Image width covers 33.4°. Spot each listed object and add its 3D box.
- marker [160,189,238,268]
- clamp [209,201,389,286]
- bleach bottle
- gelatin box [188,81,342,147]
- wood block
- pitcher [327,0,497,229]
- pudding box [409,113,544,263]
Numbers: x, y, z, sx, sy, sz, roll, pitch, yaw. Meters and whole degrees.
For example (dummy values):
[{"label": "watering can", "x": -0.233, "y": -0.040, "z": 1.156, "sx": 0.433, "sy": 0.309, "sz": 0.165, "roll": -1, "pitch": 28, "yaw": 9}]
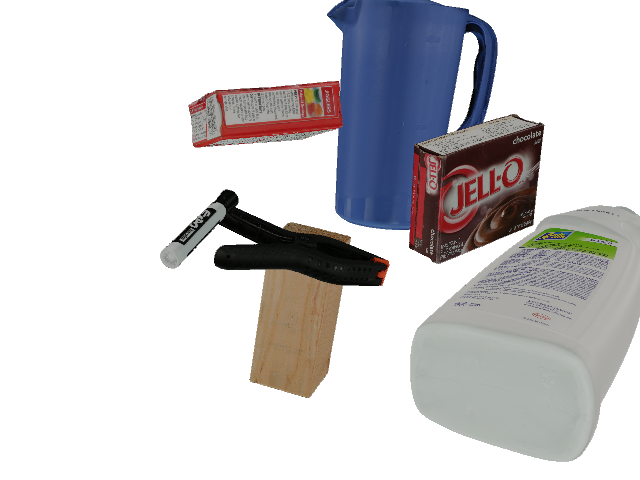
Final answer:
[{"label": "marker", "x": -0.105, "y": -0.013, "z": 0.950, "sx": 0.020, "sy": 0.020, "sz": 0.121, "roll": 0, "pitch": 29, "yaw": 26}, {"label": "clamp", "x": -0.026, "y": 0.016, "z": 1.162, "sx": 0.210, "sy": 0.036, "sz": 0.164, "roll": 16, "pitch": 18, "yaw": -6}, {"label": "bleach bottle", "x": 0.149, "y": 0.033, "z": 0.628, "sx": 0.103, "sy": 0.068, "sz": 0.250, "roll": 12, "pitch": 26, "yaw": 29}, {"label": "gelatin box", "x": -0.035, "y": -0.075, "z": 0.638, "sx": 0.073, "sy": 0.030, "sz": 0.089, "roll": -7, "pitch": 3, "yaw": -16}, {"label": "wood block", "x": -0.028, "y": 0.092, "z": 1.436, "sx": 0.090, "sy": 0.206, "sz": 0.090, "roll": 14, "pitch": 20, "yaw": 13}, {"label": "pitcher", "x": 0.090, "y": -0.138, "z": 1.149, "sx": 0.149, "sy": 0.243, "sz": 0.144, "roll": 12, "pitch": 14, "yaw": 30}, {"label": "pudding box", "x": 0.121, "y": -0.043, "z": 0.832, "sx": 0.113, "sy": 0.090, "sz": 0.039, "roll": -21, "pitch": 36, "yaw": -35}]
